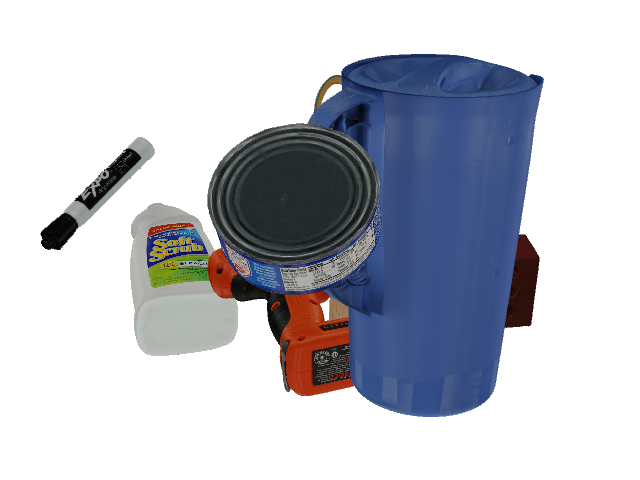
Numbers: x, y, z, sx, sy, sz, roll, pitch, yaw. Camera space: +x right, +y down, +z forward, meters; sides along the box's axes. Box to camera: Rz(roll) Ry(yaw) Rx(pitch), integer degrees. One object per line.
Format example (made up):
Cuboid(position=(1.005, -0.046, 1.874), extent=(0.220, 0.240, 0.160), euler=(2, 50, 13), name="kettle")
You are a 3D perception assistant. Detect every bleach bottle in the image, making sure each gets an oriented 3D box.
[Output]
Cuboid(position=(-0.158, 0.025, 1.107), extent=(0.102, 0.068, 0.251), euler=(-5, 27, -17), name="bleach bottle")

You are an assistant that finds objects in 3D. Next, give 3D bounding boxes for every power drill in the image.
Cuboid(position=(0.011, 0.048, 0.909), extent=(0.184, 0.057, 0.188), euler=(-13, 31, -14), name="power drill")

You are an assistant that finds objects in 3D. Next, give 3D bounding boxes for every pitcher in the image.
Cuboid(position=(0.069, -0.002, 0.742), extent=(0.149, 0.243, 0.145), euler=(5, 21, 8), name="pitcher")

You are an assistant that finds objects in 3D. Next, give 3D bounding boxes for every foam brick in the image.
Cuboid(position=(0.178, 0.039, 1.041), extent=(0.053, 0.078, 0.051), euler=(-3, 27, -5), name="foam brick")

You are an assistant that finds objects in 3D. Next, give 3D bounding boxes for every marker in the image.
Cuboid(position=(-0.169, -0.035, 0.809), extent=(0.020, 0.020, 0.121), euler=(0, 40, 43), name="marker")

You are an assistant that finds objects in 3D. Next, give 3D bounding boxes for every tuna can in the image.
Cuboid(position=(-0.012, -0.016, 0.539), extent=(0.086, 0.086, 0.034), euler=(0, -34, 8), name="tuna can")

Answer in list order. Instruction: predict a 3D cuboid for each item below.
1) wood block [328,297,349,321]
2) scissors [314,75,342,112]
Cuboid(position=(0.069, 0.040, 1.225), extent=(0.090, 0.206, 0.090), euler=(-10, 28, -23), name="wood block")
Cuboid(position=(0.034, -0.068, 1.063), extent=(0.096, 0.202, 0.016), euler=(-2, -12, 2), name="scissors")
